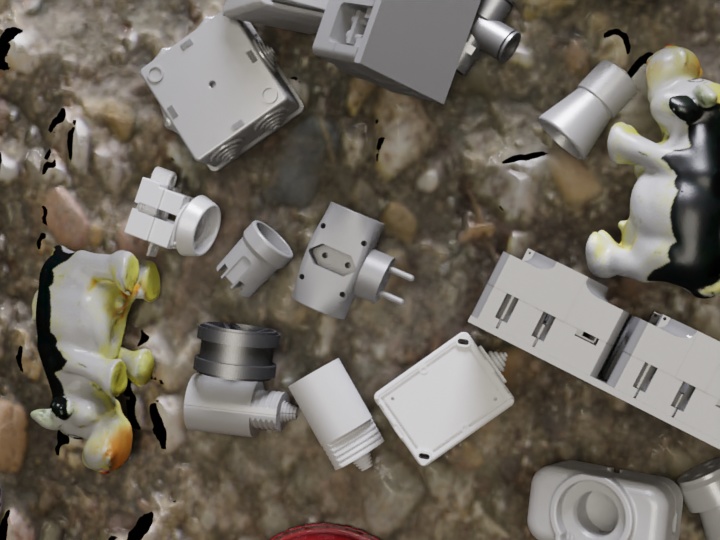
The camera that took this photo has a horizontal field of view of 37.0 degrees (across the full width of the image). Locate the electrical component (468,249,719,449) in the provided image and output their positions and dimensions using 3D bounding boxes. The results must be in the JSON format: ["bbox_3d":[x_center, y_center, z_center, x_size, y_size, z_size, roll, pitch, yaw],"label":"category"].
[{"bbox_3d":[0.174,0.048,0.732,0.186,0.105,0.060,27,94,8],"label":"electrical component"}]

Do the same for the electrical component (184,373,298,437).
[{"bbox_3d":[-0.087,0.103,0.807,0.081,0.043,0.043,5,91,10],"label":"electrical component"}]

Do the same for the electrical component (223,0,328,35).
[{"bbox_3d":[-0.043,-0.209,0.777,0.061,0.096,0.061,3,91,52],"label":"electrical component"}]

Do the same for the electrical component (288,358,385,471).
[{"bbox_3d":[-0.015,0.111,0.795,0.043,0.043,0.081,-30,85,8],"label":"electrical component"}]

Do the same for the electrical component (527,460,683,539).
[{"bbox_3d":[0.167,0.166,0.742,0.095,0.059,0.053,6,89,29],"label":"electrical component"}]

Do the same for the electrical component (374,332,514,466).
[{"bbox_3d":[0.066,0.088,0.776,0.096,0.061,0.061,-35,82,1],"label":"electrical component"}]

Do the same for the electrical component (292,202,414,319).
[{"bbox_3d":[0.000,0.000,0.793,0.079,0.043,0.077,23,94,9],"label":"electrical component"}]

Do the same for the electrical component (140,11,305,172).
[{"bbox_3d":[-0.104,-0.135,0.807,0.100,0.048,0.099,-34,84,8],"label":"electrical component"}]

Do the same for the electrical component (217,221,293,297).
[{"bbox_3d":[-0.080,-0.008,0.809,0.040,0.040,0.046,46,103,7],"label":"electrical component"}]

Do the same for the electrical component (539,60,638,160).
[{"bbox_3d":[0.166,-0.117,0.767,0.044,0.044,0.065,43,92,7],"label":"electrical component"}]

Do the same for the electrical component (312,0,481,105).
[{"bbox_3d":[0.035,-0.206,0.759,0.062,0.089,0.150,23,94,46],"label":"electrical component"}]

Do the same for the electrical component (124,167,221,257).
[{"bbox_3d":[-0.140,-0.039,0.816,0.055,0.048,0.066,20,93,17],"label":"electrical component"}]

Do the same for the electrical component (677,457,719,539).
[{"bbox_3d":[0.253,0.164,0.749,0.045,0.045,0.055,-27,85,8],"label":"electrical component"}]
